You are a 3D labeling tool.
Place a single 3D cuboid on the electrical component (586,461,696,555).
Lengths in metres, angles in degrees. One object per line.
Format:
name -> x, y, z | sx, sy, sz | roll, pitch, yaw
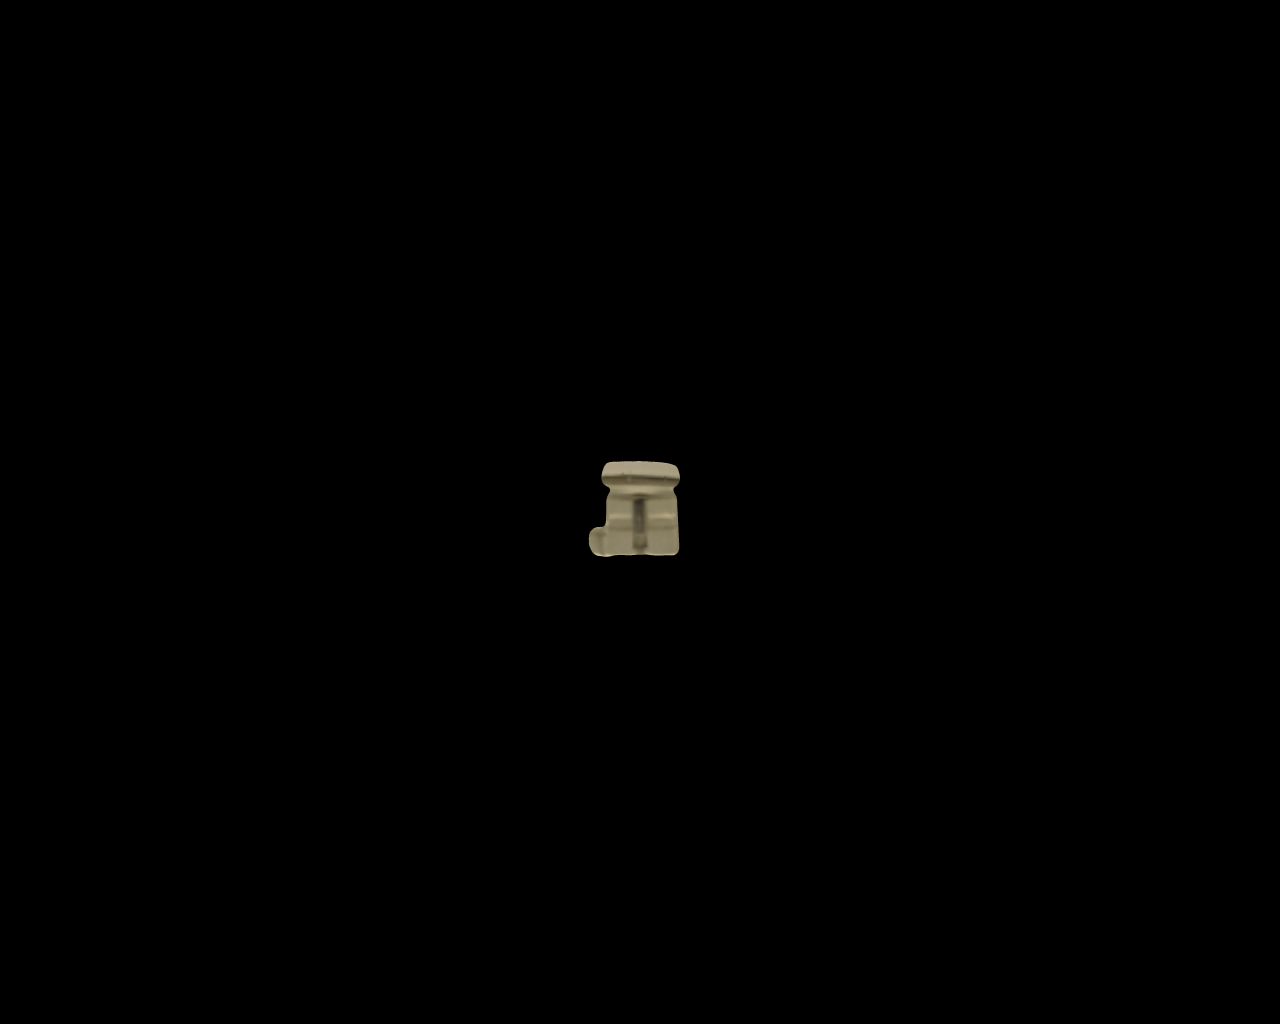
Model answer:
electrical component -> 0.001, -0.003, 0.650 | 0.066, 0.055, 0.048 | 0, 0, 0
